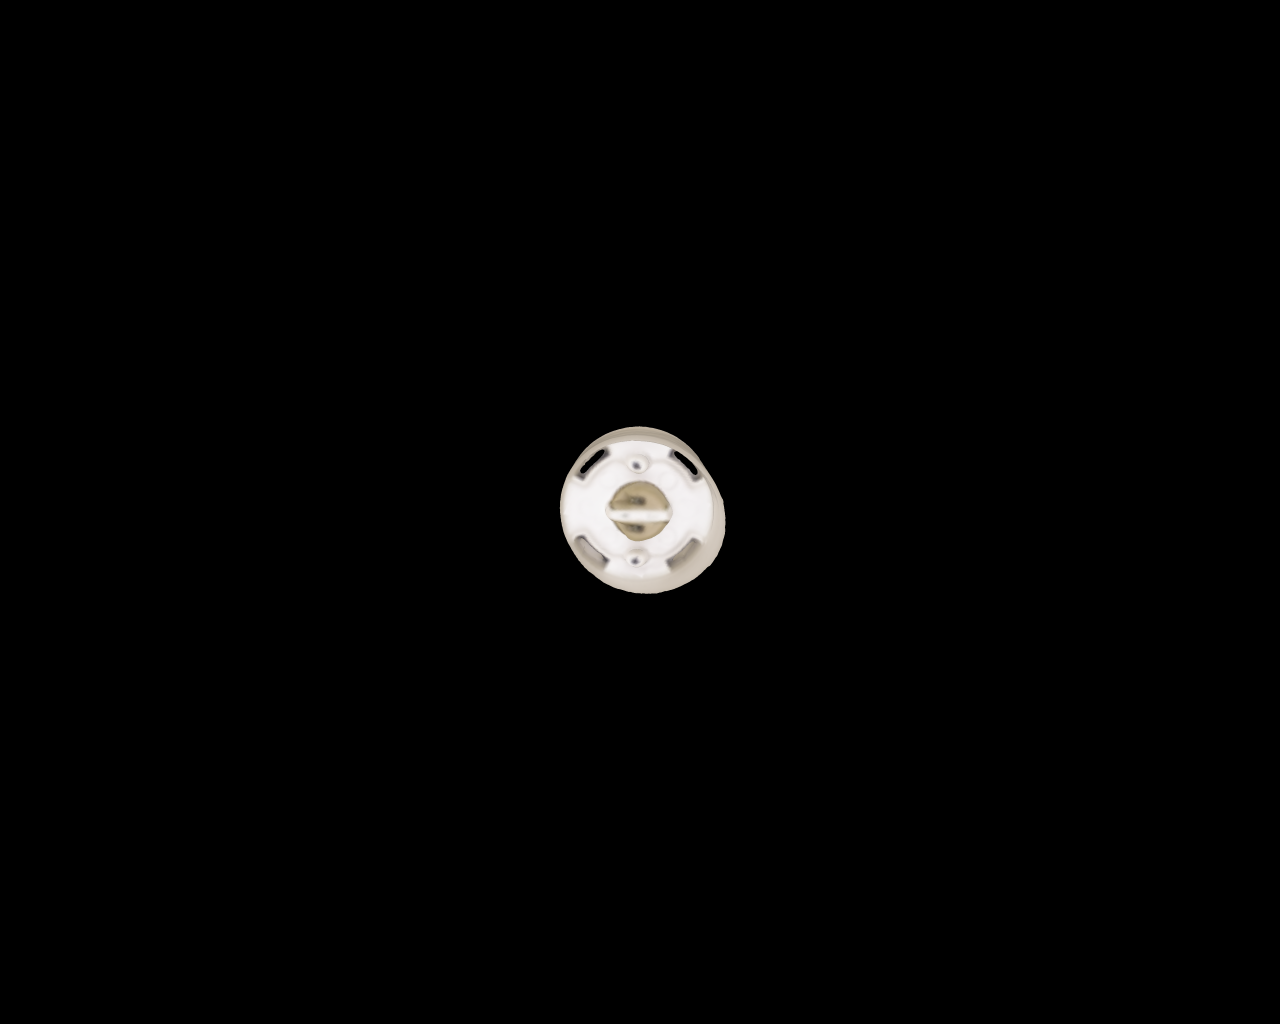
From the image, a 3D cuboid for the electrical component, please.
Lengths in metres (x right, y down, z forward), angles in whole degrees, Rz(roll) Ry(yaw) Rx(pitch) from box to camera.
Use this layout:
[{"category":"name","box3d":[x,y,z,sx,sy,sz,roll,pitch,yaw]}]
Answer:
[{"category":"electrical component","box3d":[0.001,-0.003,0.650,0.099,0.099,0.064,0,18,0]}]
